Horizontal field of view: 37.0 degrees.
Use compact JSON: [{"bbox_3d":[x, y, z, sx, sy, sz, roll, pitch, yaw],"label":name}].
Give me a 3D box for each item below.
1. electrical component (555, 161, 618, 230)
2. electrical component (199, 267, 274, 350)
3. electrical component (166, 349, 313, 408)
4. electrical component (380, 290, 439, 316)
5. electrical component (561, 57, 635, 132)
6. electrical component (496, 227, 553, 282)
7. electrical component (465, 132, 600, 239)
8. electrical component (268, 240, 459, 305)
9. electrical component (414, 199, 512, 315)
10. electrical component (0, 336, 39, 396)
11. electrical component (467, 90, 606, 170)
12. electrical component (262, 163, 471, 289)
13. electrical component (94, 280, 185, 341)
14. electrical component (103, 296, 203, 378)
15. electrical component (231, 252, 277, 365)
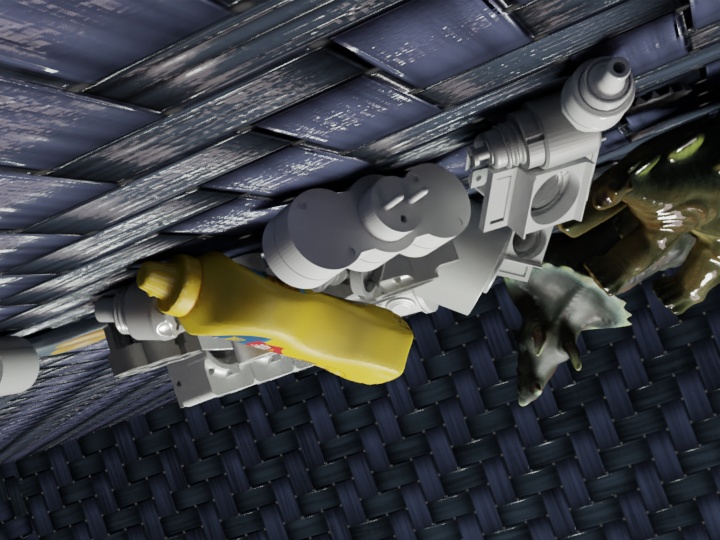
[{"bbox_3d":[0.215,-0.071,1.045,0.077,0.043,0.079,-23,173,32],"label":"electrical component"},{"bbox_3d":[-0.105,0.037,0.892,0.099,0.064,0.099,-19,175,-2],"label":"electrical component"},{"bbox_3d":[-0.105,0.062,1.002,0.062,0.089,0.150,-24,173,43],"label":"electrical component"},{"bbox_3d":[0.042,0.005,1.019,0.051,0.080,0.080,-16,176,18],"label":"electrical component"},{"bbox_3d":[0.126,-0.094,0.556,0.035,0.035,0.061,-19,172,-5],"label":"electrical component"},{"bbox_3d":[0.146,-0.034,1.018,0.042,0.081,0.064,13,-171,-25],"label":"electrical component"},{"bbox_3d":[0.102,-0.058,0.654,0.081,0.063,0.042,-16,133,-26],"label":"electrical component"},{"bbox_3d":[0.000,0.000,0.903,0.089,0.061,0.150,-15,173,-38],"label":"electrical component"},{"bbox_3d":[0.092,-0.011,0.956,0.099,0.064,0.099,-63,177,-7],"label":"electrical component"},{"bbox_3d":[-0.267,0.069,0.761,0.043,0.043,0.081,-20,174,11],"label":"electrical component"},{"bbox_3d":[0.099,-0.076,0.609,0.078,0.040,0.040,-19,175,-6],"label":"electrical component"},{"bbox_3d":[0.014,-0.034,0.662,0.138,0.052,0.074,-16,170,-34],"label":"electrical component"},{"bbox_3d":[-0.155,0.028,0.754,0.062,0.043,0.043,-1,180,16],"label":"electrical component"},{"bbox_3d":[-0.159,0.044,0.808,0.058,0.057,0.078,-23,173,32],"label":"electrical component"},{"bbox_3d":[-0.068,0.024,0.826,0.079,0.077,0.043,-18,174,-12],"label":"electrical component"}]
